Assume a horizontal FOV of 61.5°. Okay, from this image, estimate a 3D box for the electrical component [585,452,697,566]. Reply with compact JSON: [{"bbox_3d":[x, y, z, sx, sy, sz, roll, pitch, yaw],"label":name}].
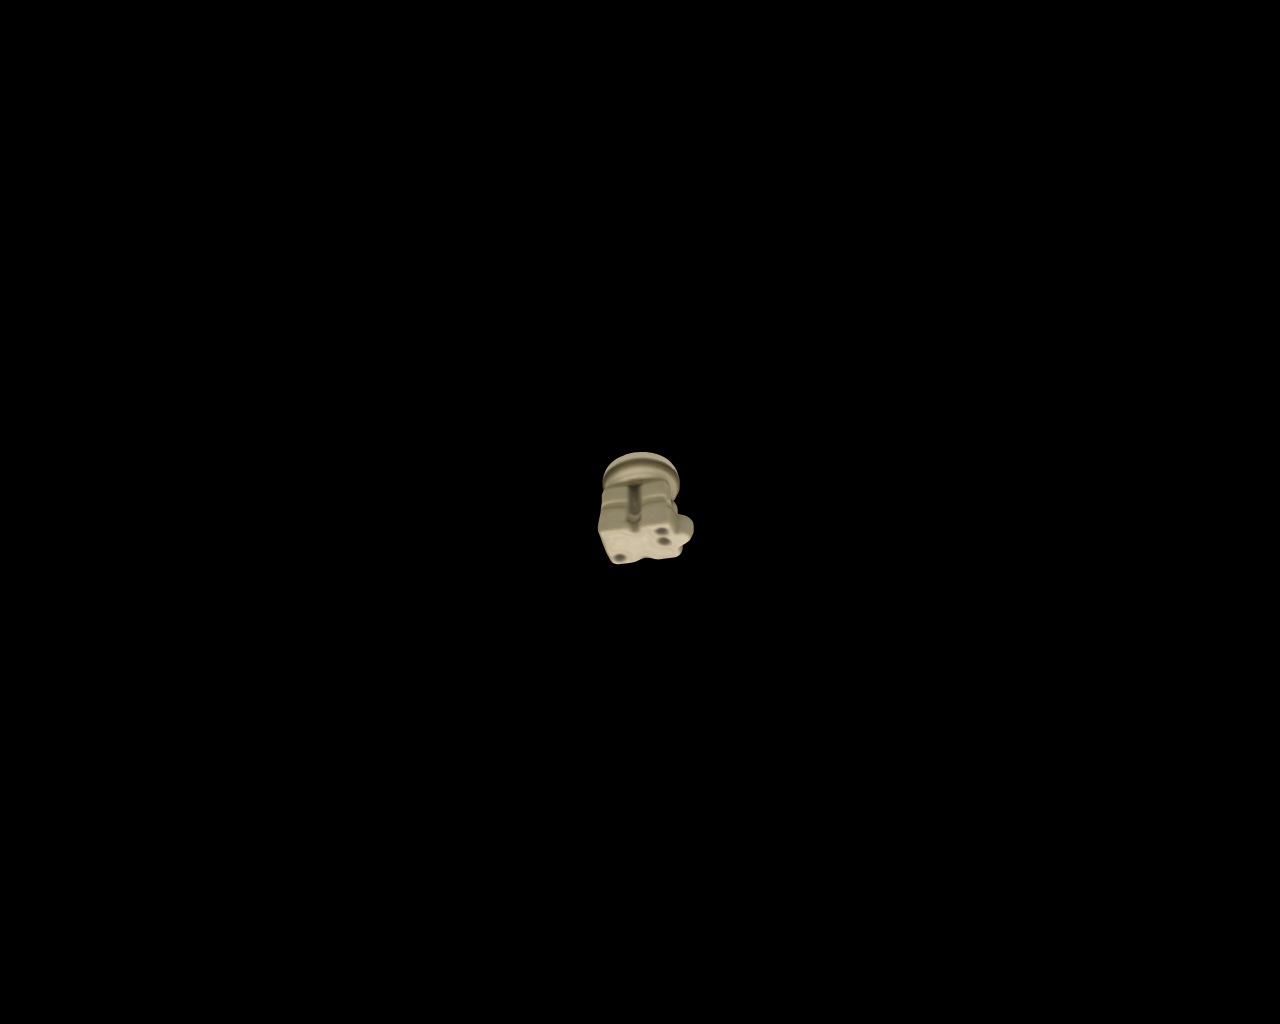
[{"bbox_3d":[0.001,-0.003,0.650,0.066,0.055,0.048,-7,-39,9],"label":"electrical component"}]
